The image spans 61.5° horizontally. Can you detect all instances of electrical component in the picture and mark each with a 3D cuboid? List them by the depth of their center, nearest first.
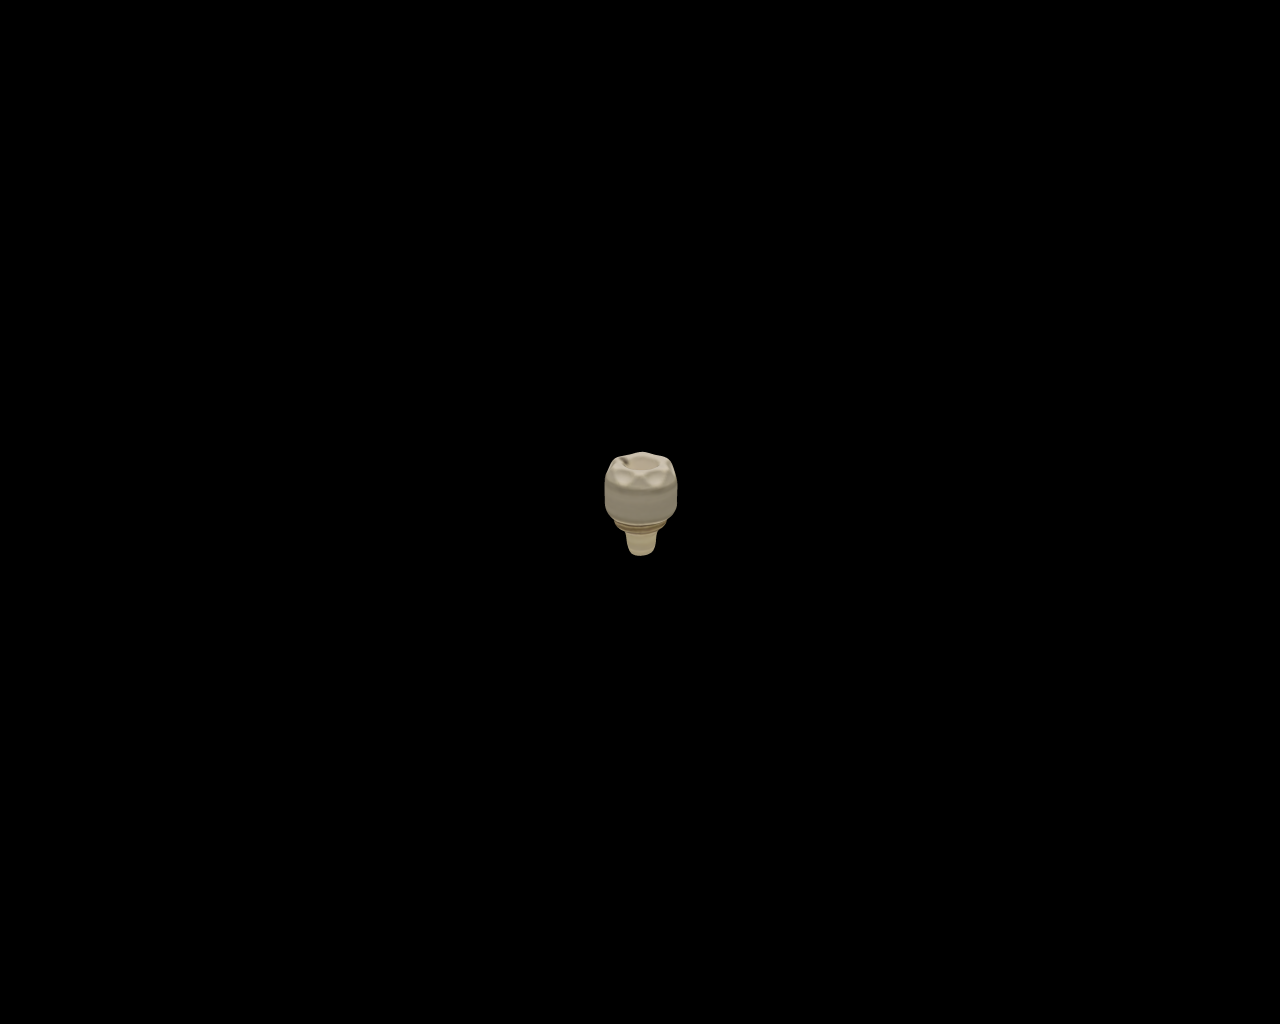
[{"bbox_3d":[0.001,-0.003,0.650,0.043,0.062,0.043,0,24,0],"label":"electrical component"}]
